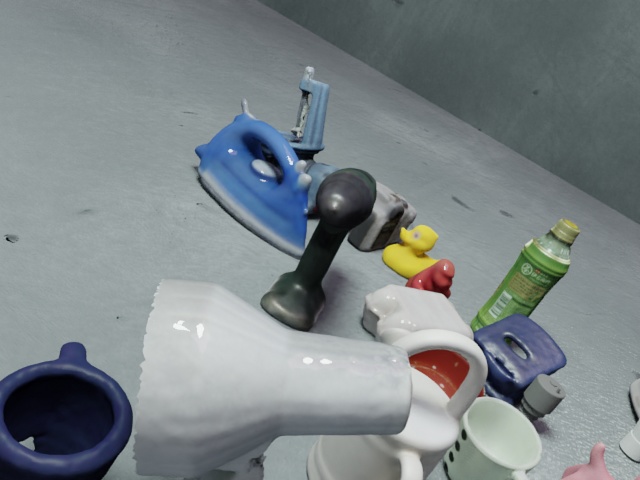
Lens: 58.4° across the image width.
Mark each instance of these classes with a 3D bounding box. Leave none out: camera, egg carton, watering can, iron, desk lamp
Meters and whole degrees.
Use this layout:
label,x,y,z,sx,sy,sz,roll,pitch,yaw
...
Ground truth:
label,x,y,z,sx,sy,sz,roll,pitch,yaw
camera,0.087,-0.062,1.025,0.136,0.101,0.144,40,28,25
egg carton,0.132,0.117,0.773,0.151,0.069,0.107,12,30,-29
watering can,0.069,0.149,0.510,0.101,0.194,0.172,12,30,-30
iron,-0.080,-0.103,0.891,0.119,0.141,0.257,-6,42,-49
desk lamp,-0.043,0.140,0.396,0.204,0.213,0.118,20,27,-15

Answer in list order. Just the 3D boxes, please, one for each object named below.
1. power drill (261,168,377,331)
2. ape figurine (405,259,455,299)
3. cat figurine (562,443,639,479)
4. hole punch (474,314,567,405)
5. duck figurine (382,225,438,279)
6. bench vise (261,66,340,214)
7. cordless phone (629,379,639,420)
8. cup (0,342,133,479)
label,x,y,z,sx,sy,sz,roll,pitch,yaw
power drill,0.006,0.003,0.703,0.075,0.208,0.230,29,26,3
ape figurine,0.172,0.069,0.875,0.078,0.092,0.076,15,28,-24
cat figurine,0.342,0.278,0.624,0.127,0.117,0.067,40,28,24
hole punch,0.267,0.164,0.794,0.101,0.091,0.108,4,34,-40
duck figurine,0.169,0.018,0.974,0.104,0.086,0.077,26,26,-4
bench vise,-0.013,-0.168,0.985,0.207,0.219,0.122,31,26,7
cordless phone,0.570,0.221,0.872,0.094,0.185,0.148,30,26,5
cup,-0.187,0.138,0.398,0.092,0.095,0.117,15,28,-24
